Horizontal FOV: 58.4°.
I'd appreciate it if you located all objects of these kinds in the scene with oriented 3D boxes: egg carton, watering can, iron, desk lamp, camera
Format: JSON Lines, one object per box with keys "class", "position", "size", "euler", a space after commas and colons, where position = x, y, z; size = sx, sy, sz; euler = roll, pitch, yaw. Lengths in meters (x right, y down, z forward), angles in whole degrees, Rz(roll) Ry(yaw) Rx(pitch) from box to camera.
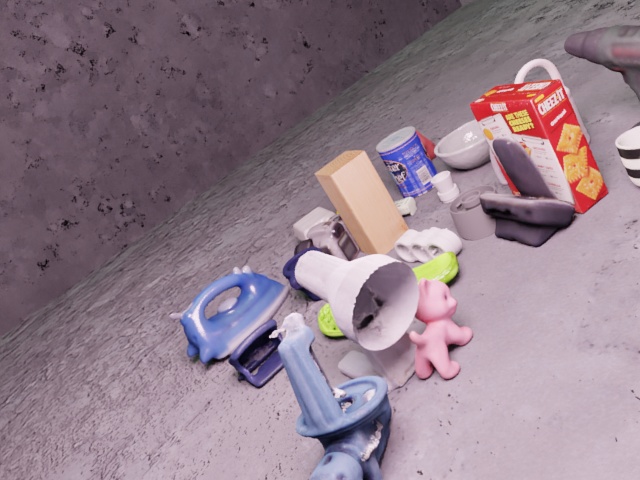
{"class": "egg carton", "position": [-0.003, -0.027, 1.421], "size": [0.107, 0.069, 0.150], "euler": [-37, 20, -11]}
{"class": "watering can", "position": [0.435, -0.256, 1.114], "size": [0.101, 0.194, 0.172], "euler": [-40, 21, -18]}
{"class": "iron", "position": [-0.189, 0.136, 1.216], "size": [0.259, 0.142, 0.118], "euler": [-43, 22, -26]}
{"class": "desk lamp", "position": [0.060, 0.108, 0.800], "size": [0.118, 0.214, 0.202], "euler": [-42, 22, -23]}
{"class": "camera", "position": [0.012, 0.005, 1.280], "size": [0.136, 0.101, 0.143], "euler": [-17, 25, 37]}

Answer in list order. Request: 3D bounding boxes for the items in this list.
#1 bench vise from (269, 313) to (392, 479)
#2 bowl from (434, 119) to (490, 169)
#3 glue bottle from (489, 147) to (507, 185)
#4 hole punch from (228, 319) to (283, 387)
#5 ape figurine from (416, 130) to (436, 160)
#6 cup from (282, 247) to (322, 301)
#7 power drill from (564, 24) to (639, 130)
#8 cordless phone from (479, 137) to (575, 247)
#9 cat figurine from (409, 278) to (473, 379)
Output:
{"class": "bench vise", "position": [0.019, 0.197, 0.644], "size": [0.121, 0.220, 0.207], "euler": [-30, 20, 7]}
{"class": "bowl", "position": [0.351, -0.212, 1.312], "size": [0.167, 0.075, 0.167], "euler": [-28, 20, 12]}
{"class": "glue bottle", "position": [0.356, -0.192, 1.113], "size": [0.078, 0.173, 0.037], "euler": [-16, 26, 38]}
{"class": "hole punch", "position": [-0.117, 0.198, 1.038], "size": [0.109, 0.091, 0.100], "euler": [-41, 22, -22]}
{"class": "ape figurine", "position": [0.260, -0.248, 1.509], "size": [0.076, 0.092, 0.078], "euler": [-23, 22, 26]}
{"class": "cup", "position": [-0.019, 0.082, 1.154], "size": [0.091, 0.095, 0.118], "euler": [-22, 23, 27]}
{"class": "power drill", "position": [0.535, -0.269, 0.971], "size": [0.076, 0.209, 0.229], "euler": [-38, 21, -13]}
{"class": "cordless phone", "position": [0.313, -0.092, 0.929], "size": [0.094, 0.185, 0.147], "euler": [-39, 21, -16]}
{"class": "cat figurine", "position": [0.154, 0.110, 0.796], "size": [0.067, 0.118, 0.128], "euler": [-16, 26, 38]}
